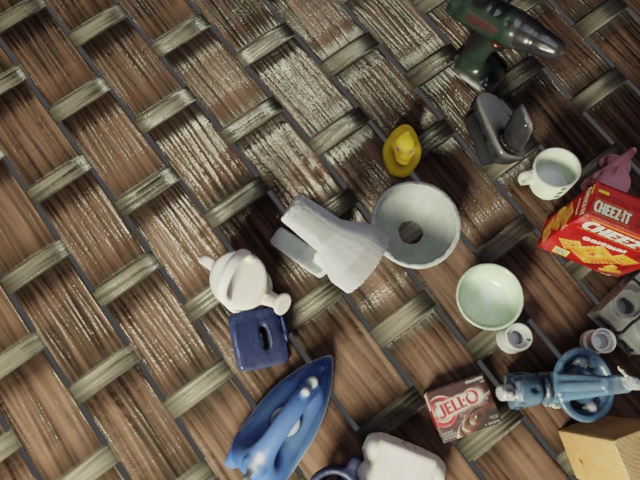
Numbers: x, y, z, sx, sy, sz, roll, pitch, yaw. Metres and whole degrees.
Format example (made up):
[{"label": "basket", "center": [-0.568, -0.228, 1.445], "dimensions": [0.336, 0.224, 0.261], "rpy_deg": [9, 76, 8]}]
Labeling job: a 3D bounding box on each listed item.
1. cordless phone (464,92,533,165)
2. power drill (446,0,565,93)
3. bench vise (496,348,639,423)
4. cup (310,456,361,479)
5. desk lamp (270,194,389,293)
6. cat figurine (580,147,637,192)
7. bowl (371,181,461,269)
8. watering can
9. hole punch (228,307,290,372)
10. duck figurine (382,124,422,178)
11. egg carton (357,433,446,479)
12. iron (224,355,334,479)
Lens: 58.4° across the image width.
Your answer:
[{"label": "cordless phone", "center": [0.348, -0.229, 1.073], "dimensions": [0.094, 0.185, 0.147], "rpy_deg": [-21, 77, -5]}, {"label": "power drill", "center": [0.336, -0.374, 1.097], "dimensions": [0.229, 0.208, 0.076], "rpy_deg": [38, 79, 8]}, {"label": "bench vise", "center": [0.408, 0.252, 0.938], "dimensions": [0.207, 0.220, 0.121], "rpy_deg": [-23, 77, -6]}, {"label": "cup", "center": [0.030, 0.410, 0.960], "dimensions": [0.091, 0.095, 0.118], "rpy_deg": [33, 78, 7]}, {"label": "desk lamp", "center": [0.009, 0.004, 0.999], "dimensions": [0.203, 0.213, 0.118], "rpy_deg": [33, 78, 8]}, {"label": "cat figurine", "center": [0.557, -0.122, 1.083], "dimensions": [0.067, 0.118, 0.128], "rpy_deg": [37, 79, 8]}, {"label": "bowl", "center": [0.175, -0.021, 1.078], "dimensions": [0.167, 0.075, 0.167], "rpy_deg": [0, 76, 0]}, {"label": "watering can", "center": [-0.132, 0.071, 0.991], "dimensions": [0.173, 0.194, 0.101], "rpy_deg": [8, 76, 2]}, {"label": "hole punch", "center": [-0.106, 0.174, 1.019], "dimensions": [0.101, 0.091, 0.108], "rpy_deg": [-13, 77, -4]}, {"label": "duck figurine", "center": [0.163, -0.183, 1.111], "dimensions": [0.077, 0.086, 0.104], "rpy_deg": [10, 76, 2]}, {"label": "egg carton", "center": [0.136, 0.398, 0.977], "dimensions": [0.150, 0.069, 0.107], "rpy_deg": [19, 77, 4]}, {"label": "iron", "center": [-0.054, 0.299, 0.963], "dimensions": [0.118, 0.141, 0.258], "rpy_deg": [33, 78, 8]}]
